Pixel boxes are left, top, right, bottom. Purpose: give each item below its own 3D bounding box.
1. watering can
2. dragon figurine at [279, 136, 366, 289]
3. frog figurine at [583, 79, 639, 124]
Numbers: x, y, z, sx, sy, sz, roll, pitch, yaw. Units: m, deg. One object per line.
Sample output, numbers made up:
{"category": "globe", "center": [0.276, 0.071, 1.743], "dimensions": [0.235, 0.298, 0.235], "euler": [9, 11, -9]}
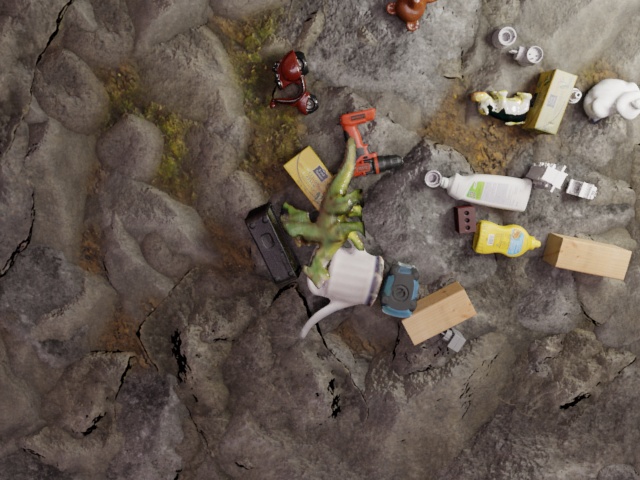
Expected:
{"category": "watering can", "center": [0.065, 0.145, 1.529], "dimensions": [0.224, 0.104, 0.346], "euler": [13, 97, -2]}
{"category": "dragon figurine", "center": [0.004, -0.072, 1.437], "dimensions": [0.242, 0.122, 0.411], "euler": [-6, 88, 5]}
{"category": "frog figurine", "center": [0.815, -0.385, 1.418], "dimensions": [0.137, 0.161, 0.122], "euler": [-21, 99, 4]}
